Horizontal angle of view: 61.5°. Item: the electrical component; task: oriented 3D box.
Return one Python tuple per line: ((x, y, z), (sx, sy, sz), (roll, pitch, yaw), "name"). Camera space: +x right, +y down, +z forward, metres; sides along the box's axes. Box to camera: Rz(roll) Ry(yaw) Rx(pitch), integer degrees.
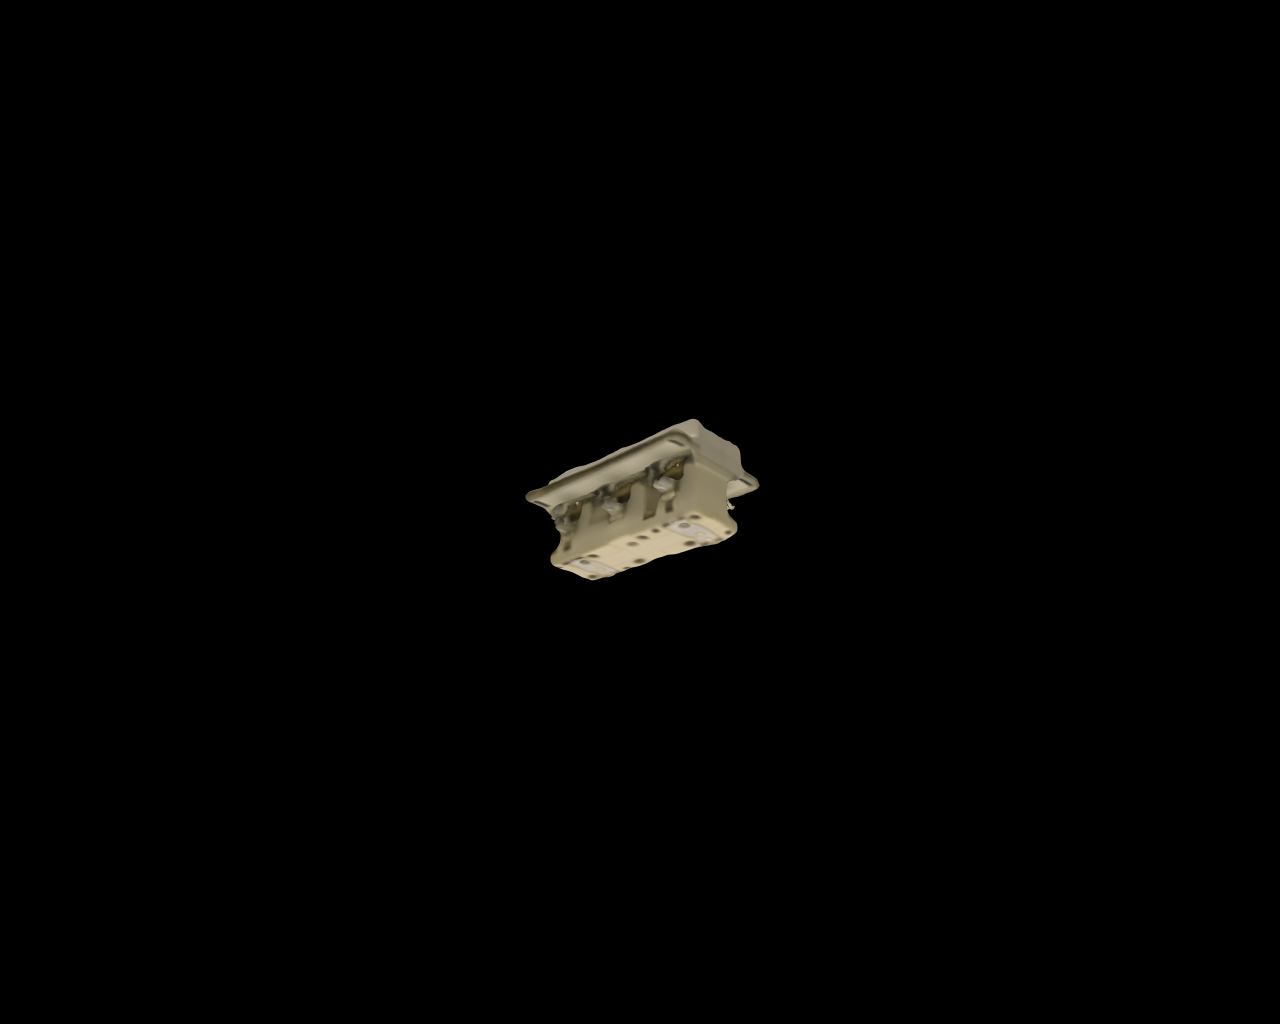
((0.001, -0.003, 0.650), (0.121, 0.063, 0.078), (-20, -32, 36), "electrical component")
